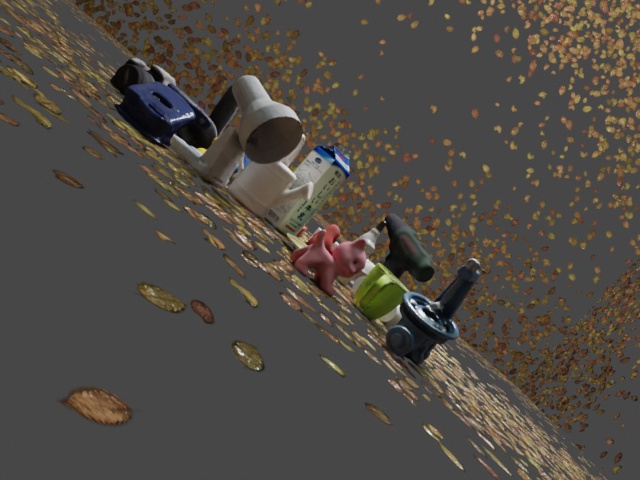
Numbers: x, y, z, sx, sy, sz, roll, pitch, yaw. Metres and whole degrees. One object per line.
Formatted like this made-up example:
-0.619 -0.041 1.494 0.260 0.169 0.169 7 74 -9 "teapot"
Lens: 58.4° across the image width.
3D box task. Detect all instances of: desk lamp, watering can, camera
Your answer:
-0.160 -0.207 1.113 0.202 0.213 0.118 44 5 31 "desk lamp"
-0.092 -0.144 1.218 0.173 0.194 0.101 40 4 -14 "watering can"
-0.390 -0.347 1.251 0.143 0.100 0.137 42 4 14 "camera"

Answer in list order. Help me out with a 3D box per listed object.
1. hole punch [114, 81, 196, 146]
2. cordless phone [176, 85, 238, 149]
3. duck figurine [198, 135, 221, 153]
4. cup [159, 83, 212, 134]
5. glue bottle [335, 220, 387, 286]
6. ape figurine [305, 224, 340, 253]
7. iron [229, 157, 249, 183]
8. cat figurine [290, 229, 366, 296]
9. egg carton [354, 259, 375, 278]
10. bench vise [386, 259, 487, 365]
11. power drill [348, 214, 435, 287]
-0.290 -0.231 1.022 0.108 0.091 0.101 41 4 2 "hole punch"
-0.268 -0.311 1.389 0.147 0.185 0.094 43 5 28 "cordless phone"
-0.224 -0.193 1.257 0.078 0.086 0.104 40 4 -20 "duck figurine"
-0.293 -0.253 1.191 0.118 0.095 0.091 41 4 -8 "cup"
0.093 0.023 1.313 0.037 0.173 0.078 39 5 -29 "glue bottle"
0.012 0.005 1.323 0.076 0.092 0.077 37 6 -45 "ape figurine"
-0.155 -0.186 1.428 0.118 0.141 0.259 43 5 26 "iron"
0.029 0.031 1.024 0.128 0.117 0.067 39 5 -29 "cat figurine"
0.150 0.117 1.572 0.151 0.069 0.107 40 4 -15 "egg carton"
0.216 0.124 1.068 0.121 0.219 0.208 42 4 7 "bench vise"
0.170 0.058 1.413 0.076 0.208 0.228 38 5 -41 "power drill"
